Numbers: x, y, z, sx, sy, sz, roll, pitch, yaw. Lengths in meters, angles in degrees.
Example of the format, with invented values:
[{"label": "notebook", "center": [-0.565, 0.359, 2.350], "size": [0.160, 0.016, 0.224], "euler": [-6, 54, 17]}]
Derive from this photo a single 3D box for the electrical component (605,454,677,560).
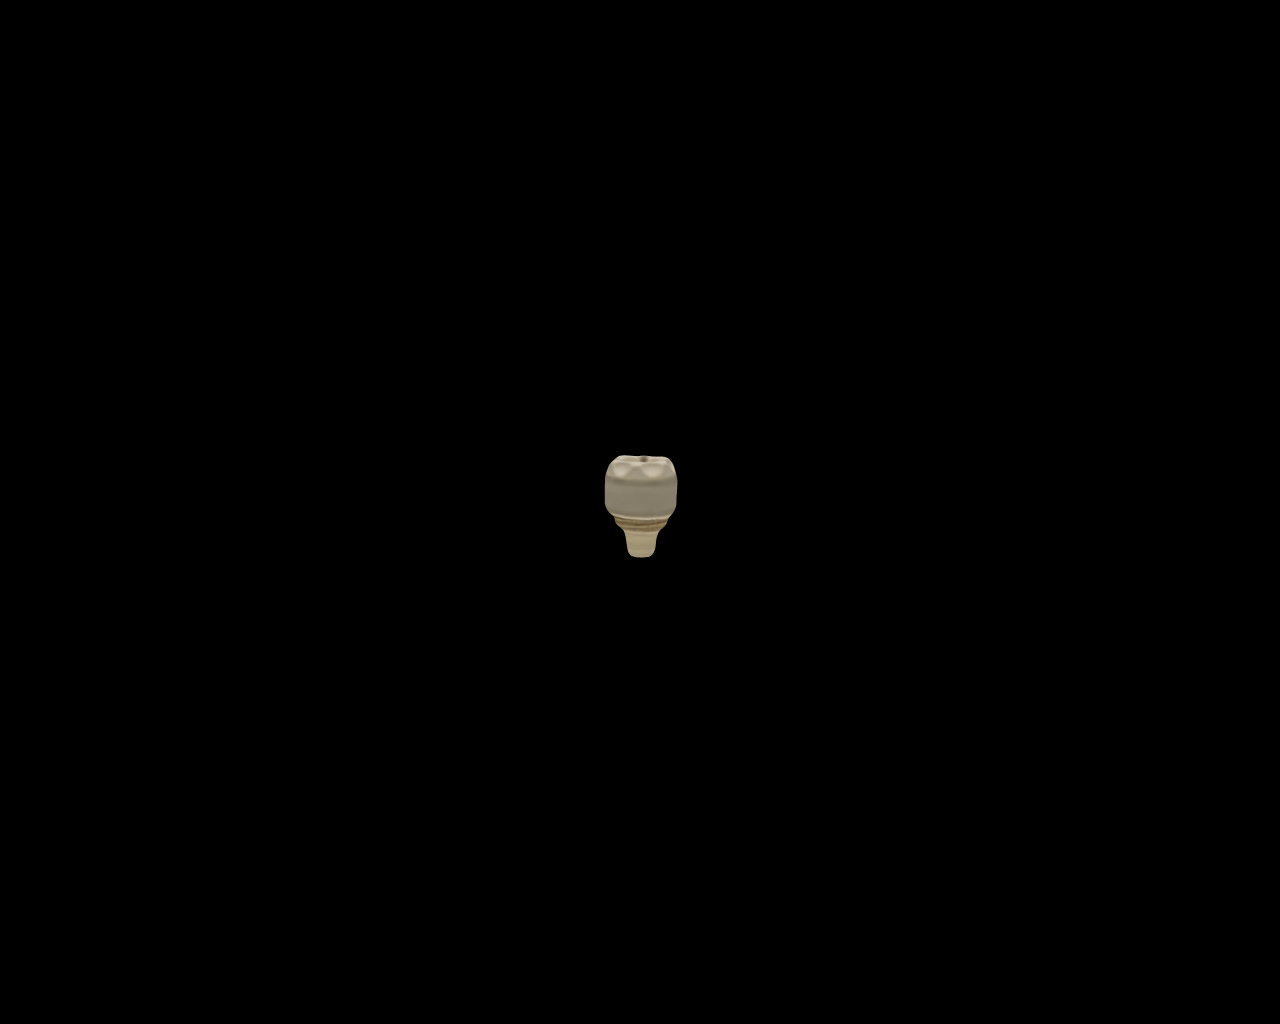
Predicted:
[{"label": "electrical component", "center": [0.001, -0.003, 0.650], "size": [0.043, 0.062, 0.043], "euler": [0, 11, 0]}]
